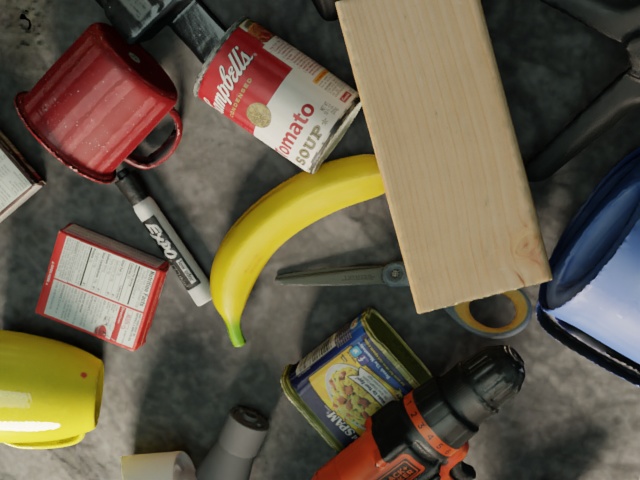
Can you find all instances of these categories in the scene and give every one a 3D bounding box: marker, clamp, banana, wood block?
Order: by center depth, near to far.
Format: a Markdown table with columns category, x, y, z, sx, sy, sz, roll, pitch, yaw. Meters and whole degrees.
| category | x | y | z | sx | sy | sz | roll | pitch | yaw |
| --- | --- | --- | --- | --- | --- | --- | --- | --- | --- |
| clamp | 0.211 | -0.114 | 0.700 | 0.210 | 0.036 | 0.164 | 4 | 115 | 26 |
| wood block | 0.083 | -0.066 | 0.713 | 0.091 | 0.090 | 0.206 | -15 | 92 | 8 |
| banana | -0.022 | -0.008 | 0.798 | 0.069 | 0.037 | 0.198 | 39 | 108 | -17 |
| marker | -0.120 | -0.003 | 0.824 | 0.020 | 0.020 | 0.121 | -31 | 98 | 16 |

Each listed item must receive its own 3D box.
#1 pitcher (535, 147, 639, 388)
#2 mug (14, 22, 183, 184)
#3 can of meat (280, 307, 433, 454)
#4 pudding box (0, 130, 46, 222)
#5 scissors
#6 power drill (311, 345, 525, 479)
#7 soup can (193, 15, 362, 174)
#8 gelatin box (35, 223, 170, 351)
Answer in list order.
| category | x | y | z | sx | sy | sz | roll | pitch | yaw |
| --- | --- | --- | --- | --- | --- | --- | --- | --- | --- |
| pitcher | 0.276 | 0.058 | 0.726 | 0.243 | 0.149 | 0.145 | 33 | 93 | -4 |
| mug | -0.149 | -0.095 | 0.774 | 0.081 | 0.093 | 0.117 | -44 | 125 | 13 |
| can of meat | 0.035 | 0.114 | 0.812 | 0.084 | 0.057 | 0.102 | -39 | 97 | 15 |
| pudding box | -0.284 | -0.041 | 0.818 | 0.113 | 0.039 | 0.090 | -39 | 97 | 2 |
| scissors | 0.069 | 0.042 | 0.790 | 0.202 | 0.016 | 0.096 | -18 | 73 | 14 |
| power drill | 0.113 | 0.177 | 0.784 | 0.185 | 0.057 | 0.187 | -39 | 116 | 17 |
| soup can | -0.029 | -0.101 | 0.752 | 0.102 | 0.068 | 0.069 | 35 | 108 | 2 |
| gelatin box | -0.170 | 0.037 | 0.839 | 0.089 | 0.030 | 0.073 | 21 | 107 | 3 |
